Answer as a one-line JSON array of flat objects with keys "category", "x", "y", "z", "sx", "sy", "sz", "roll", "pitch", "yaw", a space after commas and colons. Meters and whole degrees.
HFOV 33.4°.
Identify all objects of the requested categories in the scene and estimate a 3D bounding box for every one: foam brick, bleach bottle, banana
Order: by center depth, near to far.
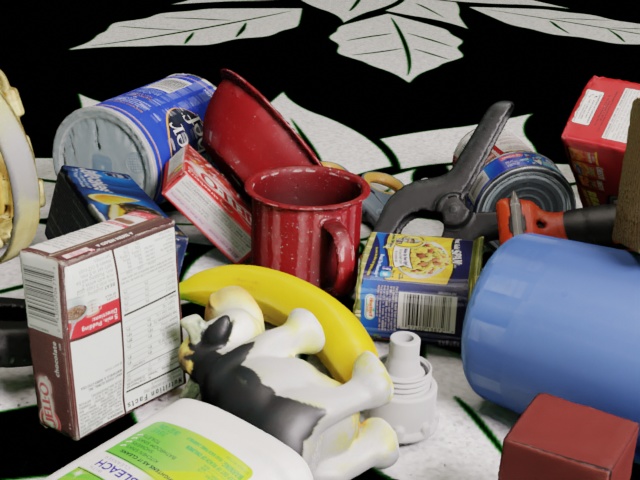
[{"category": "bleach bottle", "x": -0.118, "y": 0.154, "z": 0.447, "sx": 0.103, "sy": 0.068, "sz": 0.250, "roll": 21, "pitch": 32, "yaw": 35}, {"category": "foam brick", "x": 0.119, "y": 0.124, "z": 0.521, "sx": 0.053, "sy": 0.078, "sz": 0.051, "roll": 16, "pitch": 28, "yaw": 27}, {"category": "banana", "x": -0.024, "y": 0.055, "z": 0.727, "sx": 0.198, "sy": 0.037, "sz": 0.069, "roll": 18, "pitch": 53, "yaw": 37}]

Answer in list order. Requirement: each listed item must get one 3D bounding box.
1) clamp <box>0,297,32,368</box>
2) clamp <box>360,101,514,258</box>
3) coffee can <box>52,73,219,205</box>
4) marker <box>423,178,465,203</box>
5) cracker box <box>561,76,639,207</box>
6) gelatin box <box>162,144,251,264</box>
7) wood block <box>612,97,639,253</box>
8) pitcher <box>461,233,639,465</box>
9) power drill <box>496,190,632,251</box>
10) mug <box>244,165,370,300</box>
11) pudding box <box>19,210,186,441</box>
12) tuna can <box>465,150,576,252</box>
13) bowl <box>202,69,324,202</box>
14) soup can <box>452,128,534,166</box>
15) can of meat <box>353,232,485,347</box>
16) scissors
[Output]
[{"category": "clamp", "x": -0.242, "y": 0.053, "z": 0.682, "sx": 0.209, "sy": 0.036, "sz": 0.165, "roll": 3, "pitch": 10, "yaw": -22}, {"category": "clamp", "x": 0.114, "y": -0.015, "z": 0.819, "sx": 0.120, "sy": 0.171, "sz": 0.039, "roll": 52, "pitch": 4, "yaw": 23}, {"category": "coffee can", "x": -0.152, "y": -0.083, "z": 0.943, "sx": 0.103, "sy": 0.103, "sz": 0.140, "roll": 13, "pitch": 25, "yaw": 22}, {"category": "marker", "x": 0.118, "y": -0.043, "z": 0.941, "sx": 0.020, "sy": 0.020, "sz": 0.121, "roll": -6, "pitch": 8, "yaw": -19}, {"category": "cracker box", "x": 0.306, "y": -0.037, "z": 0.810, "sx": 0.214, "sy": 0.164, "sz": 0.072, "roll": 17, "pitch": 68, "yaw": 31}, {"category": "gelatin box", "x": -0.085, "y": -0.029, "z": 0.853, "sx": 0.089, "sy": 0.030, "sz": 0.073, "roll": 44, "pitch": 12, "yaw": -19}, {"category": "wood block", "x": 0.283, "y": -0.026, "z": 0.601, "sx": 0.206, "sy": 0.090, "sz": 0.091, "roll": 7, "pitch": 6, "yaw": 3}, {"category": "pitcher", "x": 0.199, "y": 0.081, "z": 0.590, "sx": 0.243, "sy": 0.145, "sz": 0.148, "roll": 16, "pitch": 13, "yaw": 36}, {"category": "power drill", "x": 0.221, "y": 0.010, "z": 0.747, "sx": 0.188, "sy": 0.184, "sz": 0.057, "roll": -8, "pitch": 59, "yaw": 10}, {"category": "mug", "x": -0.005, "y": 0.001, "z": 0.788, "sx": 0.093, "sy": 0.081, "sz": 0.117, "roll": -10, "pitch": 26, "yaw": -26}, {"category": "pudding box", "x": -0.124, "y": 0.048, "z": 0.627, "sx": 0.039, "sy": 0.113, "sz": 0.089, "roll": 16, "pitch": 25, "yaw": 35}, {"category": "tuna can", "x": 0.163, "y": -0.027, "z": 0.868, "sx": 0.086, "sy": 0.086, "sz": 0.034, "roll": 0, "pitch": 25, "yaw": -6}, {"category": "bowl", "x": -0.050, "y": -0.066, "z": 0.904, "sx": 0.055, "sy": 0.162, "sz": 0.162, "roll": -41, "pitch": 35, "yaw": -7}, {"category": "soup can", "x": 0.165, "y": -0.058, "z": 0.964, "sx": 0.068, "sy": 0.068, "sz": 0.102, "roll": -2, "pitch": 23, "yaw": -10}, {"category": "can of meat", "x": 0.071, "y": 0.034, "z": 0.754, "sx": 0.084, "sy": 0.057, "sz": 0.102, "roll": 5, "pitch": 23, "yaw": 9}, {"category": "scissors", "x": 0.066, "y": -0.021, "z": 0.932, "sx": 0.096, "sy": 0.016, "sz": 0.202, "roll": -3, "pitch": 31, "yaw": -35}]
